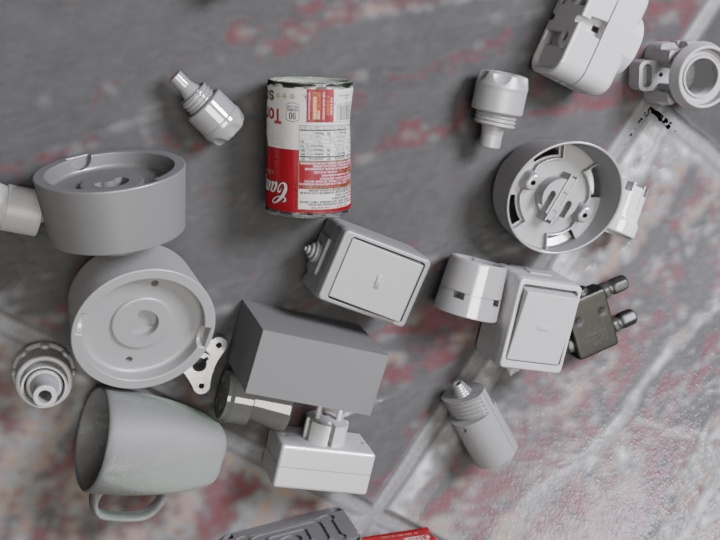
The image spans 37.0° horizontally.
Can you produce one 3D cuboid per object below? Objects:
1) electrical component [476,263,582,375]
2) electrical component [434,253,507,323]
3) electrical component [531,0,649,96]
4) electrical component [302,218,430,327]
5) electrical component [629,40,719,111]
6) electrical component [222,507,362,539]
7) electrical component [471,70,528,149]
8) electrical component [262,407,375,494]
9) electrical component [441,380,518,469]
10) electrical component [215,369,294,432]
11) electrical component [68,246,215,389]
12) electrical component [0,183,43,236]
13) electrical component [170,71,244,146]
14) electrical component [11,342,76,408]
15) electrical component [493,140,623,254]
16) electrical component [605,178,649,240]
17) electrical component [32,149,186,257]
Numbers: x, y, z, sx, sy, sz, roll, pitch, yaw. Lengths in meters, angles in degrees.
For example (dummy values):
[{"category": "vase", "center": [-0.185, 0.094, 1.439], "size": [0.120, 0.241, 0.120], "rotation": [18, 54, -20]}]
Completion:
[{"category": "electrical component", "center": [0.146, 0.049, 0.933], "size": [0.062, 0.061, 0.096], "rotation": [8, 102, -19]}, {"category": "electrical component", "center": [0.095, 0.014, 0.912], "size": [0.055, 0.055, 0.047], "rotation": [12, 97, -20]}, {"category": "electrical component", "center": [0.192, -0.195, 0.885], "size": [0.059, 0.054, 0.095], "rotation": [21, 97, -21]}, {"category": "electrical component", "center": [0.000, 0.000, 0.873], "size": [0.096, 0.061, 0.061], "rotation": [20, 98, -21]}, {"category": "electrical component", "center": [0.279, -0.167, 0.918], "size": [0.078, 0.057, 0.058], "rotation": [-7, 107, -16]}, {"category": "electrical component", "center": [-0.055, 0.254, 0.917], "size": [0.113, 0.078, 0.057], "rotation": [-11, 104, -14]}, {"category": "electrical component", "center": [0.112, -0.131, 0.883], "size": [0.043, 0.043, 0.062], "rotation": [6, 104, -19]}, {"category": "electrical component", "center": [-0.031, 0.143, 0.910], "size": [0.083, 0.047, 0.075], "rotation": [9, 102, -20]}, {"category": "electrical component", "center": [0.103, 0.131, 0.951], "size": [0.043, 0.043, 0.081], "rotation": [-32, 111, -7]}, {"category": "electrical component", "center": [-0.087, 0.107, 0.884], "size": [0.055, 0.045, 0.045], "rotation": [13, 100, -20]}, {"category": "electrical component", "center": [-0.171, 0.030, 0.823], "size": [0.108, 0.060, 0.108], "rotation": [-12, 126, -17]}, {"category": "electrical component", "center": [-0.265, -0.047, 0.789], "size": [0.065, 0.044, 0.044], "rotation": [11, 101, -25]}, {"category": "electrical component", "center": [-0.119, -0.125, 0.816], "size": [0.035, 0.035, 0.061], "rotation": [-46, 110, -1]}, {"category": "electrical component", "center": [-0.241, 0.085, 0.820], "size": [0.048, 0.062, 0.048], "rotation": [-5, 106, -16]}, {"category": "electrical component", "center": [0.164, -0.063, 0.906], "size": [0.099, 0.064, 0.099], "rotation": [-5, 106, -16]}, {"category": "electrical component", "center": [0.229, -0.055, 0.943], "size": [0.040, 0.040, 0.046], "rotation": [20, 92, -21]}, {"category": "electrical component", "center": [-0.178, -0.044, 0.783], "size": [0.108, 0.108, 0.060], "rotation": [-9, 113, -15]}]
